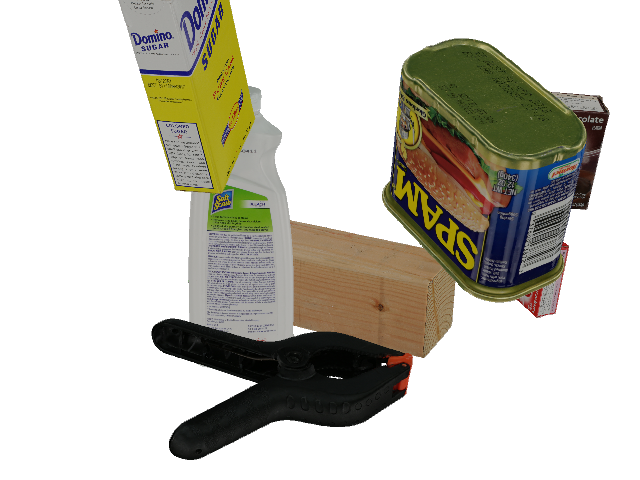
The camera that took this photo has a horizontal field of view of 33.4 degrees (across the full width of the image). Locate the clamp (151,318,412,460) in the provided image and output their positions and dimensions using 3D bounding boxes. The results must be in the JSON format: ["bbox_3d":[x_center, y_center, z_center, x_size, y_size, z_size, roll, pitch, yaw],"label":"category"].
[{"bbox_3d":[-0.023,0.094,0.674,0.171,0.039,0.120,2,38,-6],"label":"clamp"}]

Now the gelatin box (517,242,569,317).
[{"bbox_3d":[0.237,0.029,1.190,0.030,0.089,0.073,-9,31,-23],"label":"gelatin box"}]

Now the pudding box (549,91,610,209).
[{"bbox_3d":[0.165,-0.074,0.855,0.113,0.090,0.039,2,36,-2],"label":"pudding box"}]

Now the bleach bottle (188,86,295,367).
[{"bbox_3d":[-0.065,-0.011,0.945,0.102,0.251,0.068,0,22,-11],"label":"bleach bottle"}]

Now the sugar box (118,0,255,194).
[{"bbox_3d":[-0.091,-0.128,0.769,0.048,0.093,0.176,7,-42,13],"label":"sugar box"}]

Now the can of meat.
[{"bbox_3d":[0.076,-0.036,0.510,0.057,0.084,0.102,-20,47,-23],"label":"can of meat"}]

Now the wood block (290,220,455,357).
[{"bbox_3d":[0.036,0.050,1.174,0.206,0.091,0.090,12,26,24],"label":"wood block"}]
